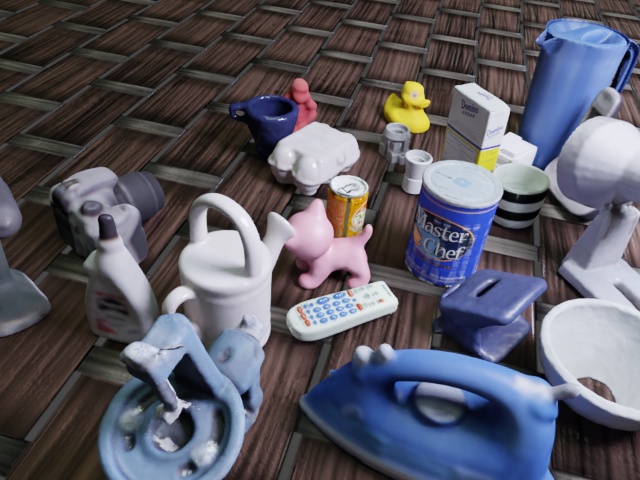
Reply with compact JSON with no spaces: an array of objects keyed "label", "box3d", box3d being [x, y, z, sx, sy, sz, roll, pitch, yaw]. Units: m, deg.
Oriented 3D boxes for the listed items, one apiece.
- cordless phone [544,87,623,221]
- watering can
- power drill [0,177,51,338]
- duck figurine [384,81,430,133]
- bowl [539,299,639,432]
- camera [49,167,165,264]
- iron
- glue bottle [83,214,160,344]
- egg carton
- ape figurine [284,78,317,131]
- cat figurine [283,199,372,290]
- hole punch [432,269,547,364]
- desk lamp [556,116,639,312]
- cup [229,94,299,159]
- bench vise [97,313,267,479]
[{"label":"cordless phone","box3d":[0.442,-0.135,0.911,0.094,0.185,0.147,-3,40,-11]},{"label":"watering can","box3d":[-0.099,0.028,0.630,0.100,0.194,0.173,15,40,11]},{"label":"power drill","box3d":[-0.362,0.000,0.618,0.228,0.208,0.076,33,46,29]},{"label":"duck figurine","box3d":[0.173,-0.268,1.116,0.078,0.086,0.104,-24,48,-32]},{"label":"bowl","box3d":[0.317,0.148,0.635,0.167,0.075,0.167,4,39,-3]},{"label":"camera","box3d":[-0.273,-0.044,0.771,0.142,0.101,0.137,34,47,30]},{"label":"iron","box3d":[0.106,0.153,0.547,0.258,0.141,0.119,13,40,9]},{"label":"glue bottle","box3d":[-0.219,0.042,0.615,0.078,0.173,0.037,8,39,3]},{"label":"egg carton","box3d":[-0.007,-0.136,0.944,0.107,0.069,0.151,27,44,24]},{"label":"ape figurine","box3d":[-0.042,-0.255,1.067,0.078,0.092,0.076,-9,41,-17]},{"label":"cat figurine","box3d":[0.007,0.003,0.737,0.128,0.118,0.067,-1,39,-8]},{"label":"hole punch","box3d":[0.202,0.078,0.692,0.100,0.091,0.109,35,47,31]},{"label":"desk lamp","box3d":[0.401,-0.032,0.756,0.118,0.214,0.202,-11,42,-19]},{"label":"cup","box3d":[-0.096,-0.188,0.975,0.117,0.095,0.091,5,39,-1]},{"label":"bench vise","box3d":[-0.118,0.121,0.494,0.121,0.220,0.207,7,39,2]}]
